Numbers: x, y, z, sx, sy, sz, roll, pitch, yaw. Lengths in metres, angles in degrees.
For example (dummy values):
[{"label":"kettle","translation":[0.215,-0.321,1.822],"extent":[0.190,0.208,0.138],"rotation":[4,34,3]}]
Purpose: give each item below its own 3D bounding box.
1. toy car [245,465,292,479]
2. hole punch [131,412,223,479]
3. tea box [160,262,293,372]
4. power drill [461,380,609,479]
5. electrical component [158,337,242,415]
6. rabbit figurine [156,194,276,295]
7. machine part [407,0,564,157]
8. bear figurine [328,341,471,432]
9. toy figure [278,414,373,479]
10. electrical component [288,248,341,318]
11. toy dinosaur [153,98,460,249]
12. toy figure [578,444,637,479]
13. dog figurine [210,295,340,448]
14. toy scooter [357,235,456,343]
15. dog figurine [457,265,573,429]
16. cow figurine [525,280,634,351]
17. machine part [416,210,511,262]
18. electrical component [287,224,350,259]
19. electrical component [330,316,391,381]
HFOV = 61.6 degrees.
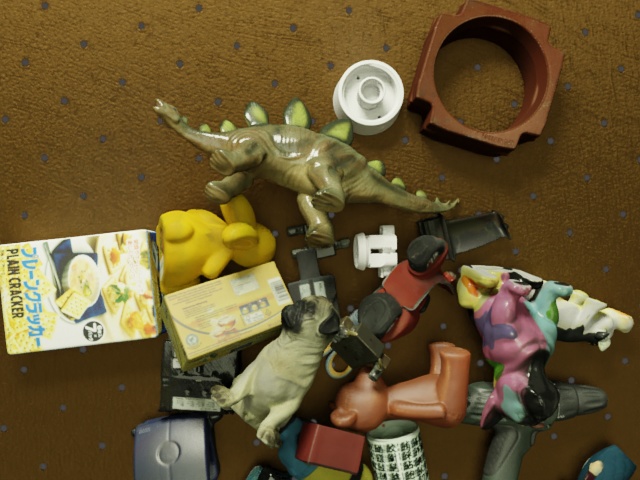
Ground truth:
[{"label":"toy car","translation":[-0.045,0.405,0.780],"extent":[0.102,0.162,0.109],"rotation":[33,78,-46]},{"label":"hole punch","translation":[-0.212,0.317,0.787],"extent":[0.142,0.092,0.115],"rotation":[-11,86,1]},{"label":"tea box","translation":[-0.128,0.106,0.760],"extent":[0.170,0.068,0.098],"rotation":[-16,70,-27]},{"label":"power drill","translation":[0.316,0.313,0.814],"extent":[0.232,0.086,0.207],"rotation":[8,93,-1]},{"label":"electrical component","translation":[-0.176,0.189,0.804],"extent":[0.115,0.058,0.134],"rotation":[6,89,-4]},{"label":"rabbit figurine","translation":[-0.143,-0.002,0.775],"extent":[0.173,0.162,0.122],"rotation":[5,54,-24]},{"label":"machine part","translation":[0.246,-0.239,0.817],"extent":[0.201,0.087,0.201],"rotation":[16,89,-4]},{"label":"bear figurine","translation":[0.111,0.215,0.790],"extent":[0.196,0.120,0.132],"rotation":[3,85,3]},{"label":"toy figure","translation":[0.001,0.329,0.799],"extent":[0.089,0.082,0.180],"rotation":[-42,88,-6]},{"label":"electrical component","translation":[-0.011,0.076,0.814],"extent":[0.075,0.047,0.119],"rotation":[-15,79,0]},{"label":"toy dinosaur","translation":[0.001,-0.097,0.752],"extent":[0.471,0.105,0.199],"rotation":[23,48,-16]},{"label":"toy figure","translation":[0.417,0.385,0.828],"extent":[0.154,0.058,0.064],"rotation":[-45,85,3]},{"label":"dog figurine","translation":[-0.045,0.172,0.743],"extent":[0.121,0.172,0.190],"rotation":[40,74,-3]},{"label":"toy scooter","translation":[0.143,0.080,0.802],"extent":[0.075,0.135,0.183],"rotation":[44,106,37]},{"label":"dog figurine","translation":[0.265,0.155,0.768],"extent":[0.108,0.192,0.219],"rotation":[6,96,-25]},{"label":"cow figurine","translation":[0.390,0.126,0.825],"extent":[0.167,0.068,0.098],"rotation":[21,94,1]},{"label":"machine part","translation":[0.224,-0.012,0.836],"extent":[0.139,0.039,0.084],"rotation":[-11,84,-1]},{"label":"electrical component","translation":[-0.002,-0.003,0.833],"extent":[0.094,0.021,0.063],"rotation":[-11,89,-2]},{"label":"electrical component","translation":[0.051,0.151,0.755],"extent":[0.078,0.045,0.102],"rotation":[-29,106,40]}]
